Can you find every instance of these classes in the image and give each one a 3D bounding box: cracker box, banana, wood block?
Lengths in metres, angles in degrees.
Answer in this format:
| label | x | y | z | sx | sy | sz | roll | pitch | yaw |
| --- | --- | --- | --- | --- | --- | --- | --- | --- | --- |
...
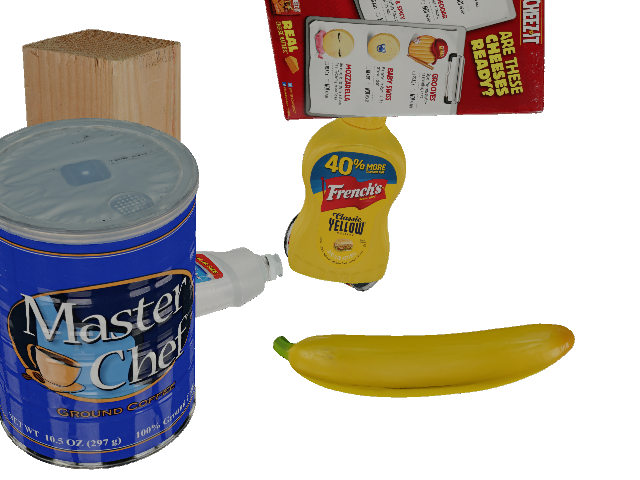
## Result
| label | x | y | z | sx | sy | sz | roll | pitch | yaw |
| --- | --- | --- | --- | --- | --- | --- | --- | --- | --- |
| cracker box | 0.067 | -0.182 | 0.844 | 0.214 | 0.164 | 0.072 | -1 | 40 | 10 |
| banana | 0.066 | 0.072 | 0.675 | 0.198 | 0.037 | 0.069 | 0 | 26 | 3 |
| wood block | -0.171 | -0.056 | 0.854 | 0.091 | 0.206 | 0.090 | 13 | 24 | 22 |

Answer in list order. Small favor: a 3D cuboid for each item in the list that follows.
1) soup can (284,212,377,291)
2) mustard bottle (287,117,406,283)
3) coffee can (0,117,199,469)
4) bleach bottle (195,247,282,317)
| label | x | y | z | sx | sy | sz | roll | pitch | yaw |
| --- | --- | --- | --- | --- | --- | --- | --- | --- | --- |
| soup can | 0.017 | 0.010 | 1.213 | 0.102 | 0.068 | 0.068 | 22 | 13 | 37 |
| mustard bottle | 0.029 | -0.054 | 0.993 | 0.096 | 0.192 | 0.058 | 8 | 28 | -4 |
| coffee can | -0.111 | 0.025 | 0.522 | 0.103 | 0.140 | 0.103 | 3 | 34 | -2 |
| bleach bottle | -0.168 | 0.050 | 1.206 | 0.250 | 0.068 | 0.103 | -13 | 36 | -19 |
